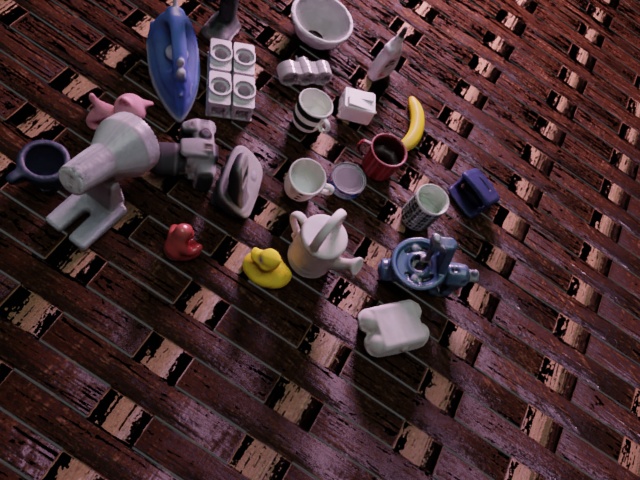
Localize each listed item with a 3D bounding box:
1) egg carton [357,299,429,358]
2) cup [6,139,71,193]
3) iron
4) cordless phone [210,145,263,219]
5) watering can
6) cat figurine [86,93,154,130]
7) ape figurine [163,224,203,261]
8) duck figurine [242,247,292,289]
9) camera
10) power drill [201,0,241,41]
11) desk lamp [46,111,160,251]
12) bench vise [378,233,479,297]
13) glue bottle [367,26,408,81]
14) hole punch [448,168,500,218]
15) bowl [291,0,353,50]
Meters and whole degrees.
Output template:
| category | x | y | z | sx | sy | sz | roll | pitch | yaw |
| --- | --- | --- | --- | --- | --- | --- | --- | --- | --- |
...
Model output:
| category | x | y | z | sx | sy | sz | roll | pitch | yaw |
| --- | --- | --- | --- | --- | --- | --- | --- | --- | --- |
| egg carton | 0.153 | 0.186 | 1.198 | 0.151 | 0.069 | 0.107 | -10 | 70 | -23 |
| cup | -0.531 | -0.123 | 1.088 | 0.118 | 0.095 | 0.091 | -38 | 82 | -29 |
| iron | -0.315 | -0.405 | 1.267 | 0.119 | 0.141 | 0.258 | -4 | 68 | -21 |
| cordless phone | -0.158 | -0.142 | 1.175 | 0.094 | 0.185 | 0.147 | 17 | 62 | -11 |
| watering can | 0.012 | 0.003 | 1.162 | 0.173 | 0.194 | 0.101 | 24 | 61 | -7 |
| cat figurine | -0.415 | -0.270 | 1.184 | 0.128 | 0.117 | 0.067 | 16 | 62 | -12 |
| ape figurine | -0.270 | -0.002 | 1.124 | 0.076 | 0.092 | 0.078 | -26 | 76 | -27 |
| duck figurine | -0.102 | 0.050 | 1.163 | 0.104 | 0.086 | 0.077 | 29 | 60 | -5 |
| camera | -0.286 | -0.187 | 1.200 | 0.137 | 0.100 | 0.143 | 1 | 66 | -19 |
| power drill | -0.218 | -0.562 | 1.336 | 0.075 | 0.208 | 0.230 | 28 | 60 | -4 |
| desk lamp | -0.402 | -0.112 | 1.059 | 0.118 | 0.213 | 0.203 | 37 | 60 | 0 |
| bench vise | 0.250 | 0.039 | 1.213 | 0.208 | 0.219 | 0.121 | -5 | 68 | -21 |
| glue bottle | 0.181 | -0.479 | 1.457 | 0.078 | 0.173 | 0.037 | -33 | 80 | -28 |
| hole punch | 0.389 | -0.127 | 1.413 | 0.101 | 0.091 | 0.108 | -30 | 78 | -28 |
| bowl | -0.003 | -0.552 | 1.483 | 0.168 | 0.074 | 0.167 | 8 | 64 | -16 |
